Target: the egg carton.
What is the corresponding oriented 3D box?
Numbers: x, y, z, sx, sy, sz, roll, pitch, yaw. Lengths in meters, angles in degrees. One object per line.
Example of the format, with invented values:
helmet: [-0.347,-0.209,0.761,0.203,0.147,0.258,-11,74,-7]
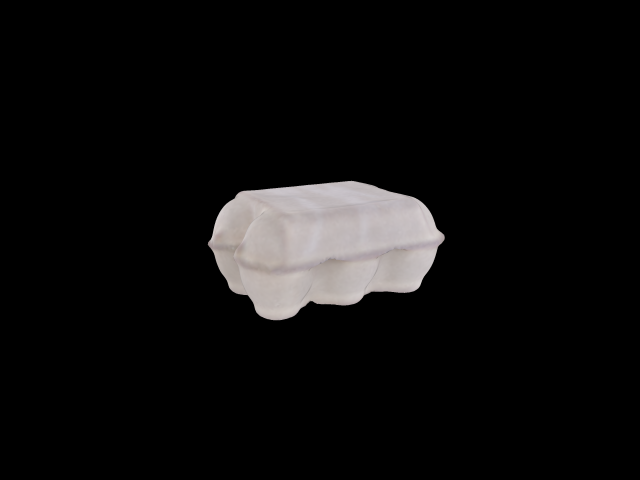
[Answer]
egg carton: [0.004,0.001,0.400,0.151,0.069,0.107,-9,19,-29]
